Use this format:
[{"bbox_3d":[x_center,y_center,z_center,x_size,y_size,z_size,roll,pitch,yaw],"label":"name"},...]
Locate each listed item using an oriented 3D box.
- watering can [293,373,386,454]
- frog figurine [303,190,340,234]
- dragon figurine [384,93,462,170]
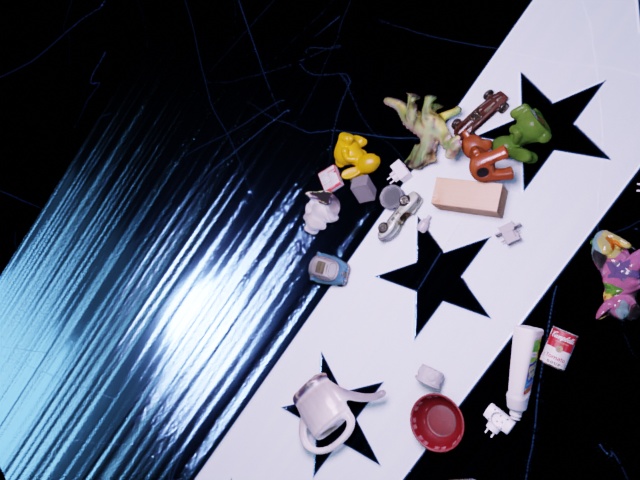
[{"bbox_3d":[0.043,0.527,1.662,0.344,0.103,0.228,-47,59,14],"label":"watering can"},{"bbox_3d":[0.006,-0.094,1.876,0.138,0.125,0.156,19,124,24],"label":"frog figurine"},{"bbox_3d":[0.333,-0.361,1.743,0.413,0.122,0.242,23,99,53],"label":"dragon figurine"}]
